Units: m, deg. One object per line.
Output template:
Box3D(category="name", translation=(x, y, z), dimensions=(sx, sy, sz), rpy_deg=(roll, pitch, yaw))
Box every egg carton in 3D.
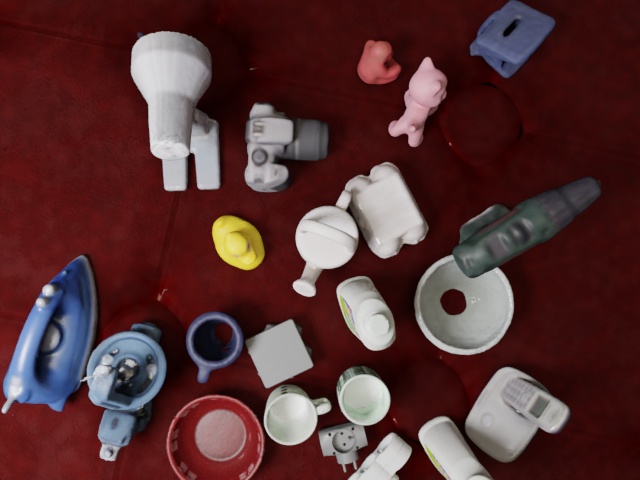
Box3D(category="egg carton", translation=(0.111, -0.050, 0.978), dimensions=(0.107, 0.069, 0.150), rpy_deg=(-28, 89, -2))

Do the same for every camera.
Box3D(category="camera", translation=(-0.054, -0.156, 0.962), dimensions=(0.137, 0.100, 0.143), rpy_deg=(2, 88, -1))

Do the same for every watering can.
Box3D(category="watering can", translation=(0.010, 0.004, 0.910), dimensions=(0.101, 0.194, 0.173), rpy_deg=(2, 88, -1))

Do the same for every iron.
Box3D(category="iron", translation=(-0.439, 0.148, 0.918), dimensions=(0.118, 0.141, 0.258), rpy_deg=(14, 87, -1))

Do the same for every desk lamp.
Box3D(category="desk lamp", translation=(-0.219, -0.192, 0.902), dimensions=(0.118, 0.213, 0.203), rpy_deg=(-4, 88, -1))

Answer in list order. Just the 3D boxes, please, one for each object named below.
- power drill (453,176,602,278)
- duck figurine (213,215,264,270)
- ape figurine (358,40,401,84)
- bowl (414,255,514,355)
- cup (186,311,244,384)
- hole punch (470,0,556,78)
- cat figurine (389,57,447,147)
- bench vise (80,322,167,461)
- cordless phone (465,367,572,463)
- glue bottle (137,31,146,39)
Box3D(category="power drill", translation=(0.306, -0.020, 0.913), dimensions=(0.229, 0.208, 0.075), rpy_deg=(-34, 89, -2))
Box3D(category="duck figurine", translation=(-0.140, 0.003, 0.960), dimensions=(0.077, 0.086, 0.104), rpy_deg=(-40, 89, -3))
Box3D(category="ape figurine", translation=(0.101, -0.309, 0.976), dimensions=(0.076, 0.092, 0.078), rpy_deg=(-25, 88, -2))
Box3D(category="bowl", translation=(0.236, 0.106, 0.973), dimensions=(0.167, 0.074, 0.167), rpy_deg=(0, 88, -2))
Box3D(category="cup", translation=(-0.171, 0.174, 0.948), dimensions=(0.091, 0.095, 0.118), rpy_deg=(17, 87, -1))
Box3D(category="hole punch", translation=(0.328, -0.351, 0.985), dimensions=(0.101, 0.091, 0.109), rpy_deg=(41, 87, 0))
Box3D(category="cat figurine", translation=(0.172, -0.233, 0.962), dimensions=(0.067, 0.117, 0.128), rpy_deg=(23, 87, 0))
Box3D(category="bench vise", translation=(-0.298, 0.240, 0.880), dimensions=(0.121, 0.219, 0.207), rpy_deg=(-6, 88, -1))
Box3D(category="cordless phone", translation=(0.317, 0.290, 0.913), dimensions=(0.094, 0.185, 0.148), rpy_deg=(31, 87, 0))
Box3D(category="glue bottle", translation=(-0.264, -0.295, 0.925), dimensions=(0.037, 0.173, 0.078), rpy_deg=(-20, 88, -2))
